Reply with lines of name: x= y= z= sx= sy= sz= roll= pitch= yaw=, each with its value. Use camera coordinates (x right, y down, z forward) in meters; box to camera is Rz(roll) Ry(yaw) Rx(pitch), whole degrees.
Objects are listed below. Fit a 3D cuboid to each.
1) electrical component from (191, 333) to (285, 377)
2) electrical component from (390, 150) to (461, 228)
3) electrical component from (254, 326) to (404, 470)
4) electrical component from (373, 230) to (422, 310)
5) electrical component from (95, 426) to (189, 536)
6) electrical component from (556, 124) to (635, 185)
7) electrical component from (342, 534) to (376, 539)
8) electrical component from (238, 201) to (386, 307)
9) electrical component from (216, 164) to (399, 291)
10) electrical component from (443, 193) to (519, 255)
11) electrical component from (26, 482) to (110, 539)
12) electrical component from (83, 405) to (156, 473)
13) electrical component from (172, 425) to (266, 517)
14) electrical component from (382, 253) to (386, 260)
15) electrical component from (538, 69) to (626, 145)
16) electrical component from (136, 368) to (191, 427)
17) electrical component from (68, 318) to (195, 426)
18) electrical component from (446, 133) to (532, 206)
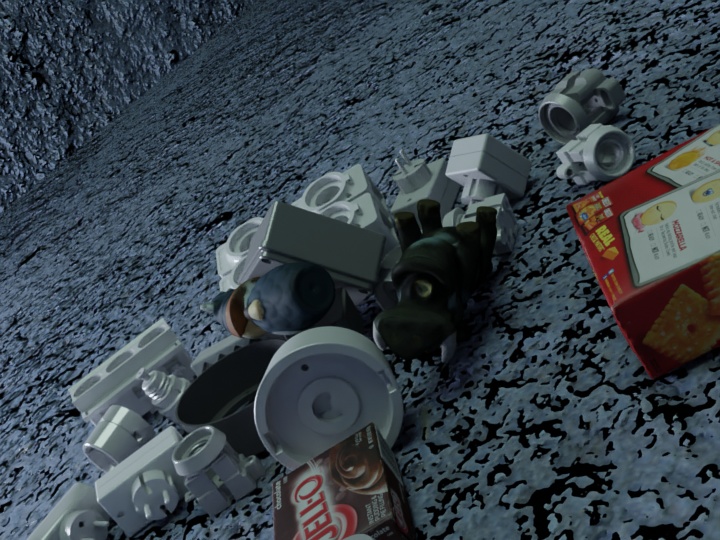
electrical component: x=-0.108 y=0.080 z=1.038 sx=0.083 sy=0.047 sz=0.075 roll=-29 pitch=10 yaw=14
electrical component: x=0.059 y=-0.089 z=1.111 sx=0.047 sy=0.075 sz=0.083 roll=-22 pitch=25 yaw=30
electrical component: x=-0.023 y=0.094 z=0.805 sx=0.108 sy=0.108 sz=0.060 roll=-31 pitch=15 yaw=8
electrical component: x=0.035 y=0.006 z=0.986 sx=0.079 sy=0.044 sz=0.077 roll=-16 pitch=28 yaw=41
electrical component: x=-0.174 y=0.185 z=0.906 sx=0.083 sy=0.047 sz=0.076 roll=-36 pitch=21 yaw=-5
electrical component: x=0.214 y=-0.103 z=0.960 sx=0.066 sy=0.048 sz=0.055 roll=-39 pitch=14 yaw=-10
electrical component: x=0.006 y=0.188 z=0.626 sx=0.045 sy=0.055 sz=0.045 roll=-29 pitch=22 yaw=13
electrical component: x=-0.045 y=-0.006 z=0.974 sx=0.108 sy=0.109 sz=0.056 roll=133 pitch=152 yaw=-65
electrical component: x=-0.060 y=-0.023 z=1.128 sx=0.186 sy=0.060 sz=0.105 roll=-30 pitch=38 yaw=12
electrical component: x=0.108 y=-0.037 z=0.972 sx=0.055 sy=0.048 sz=0.066 roll=-14 pitch=28 yaw=27
electrical component: x=-0.245 y=0.226 z=0.928 sx=0.079 sy=0.043 sz=0.077 roll=-12 pitch=30 yaw=44
electrical component: x=-0.230 y=0.164 z=1.025 sx=0.055 sy=0.055 sz=0.047 roll=-11 pitch=35 yaw=46
electrical component: x=-0.119 y=0.160 z=0.869 sx=0.066 sy=0.055 sz=0.048 roll=-34 pitch=21 yaw=1
electrical component: x=0.000 y=0.000 z=1.060 sx=0.046 sy=0.040 sz=0.040 roll=-28 pitch=22 yaw=30
electrical component: x=0.214 y=-0.159 z=1.062 sx=0.057 sy=0.058 sz=0.078 roll=-41 pitch=22 yaw=-24
electrical component: x=-0.179 y=0.119 z=1.021 sx=0.040 sy=0.078 sz=0.040 roll=-38 pitch=27 yaw=24
electrical component: x=-0.233 y=0.115 z=1.118 sx=0.121 sy=0.063 sz=0.079 roll=-38 pitch=21 yaw=-9
electrical component: x=0.119 y=-0.080 z=1.031 sx=0.047 sy=0.066 sz=0.076 roll=-5 pitch=65 yaw=52
